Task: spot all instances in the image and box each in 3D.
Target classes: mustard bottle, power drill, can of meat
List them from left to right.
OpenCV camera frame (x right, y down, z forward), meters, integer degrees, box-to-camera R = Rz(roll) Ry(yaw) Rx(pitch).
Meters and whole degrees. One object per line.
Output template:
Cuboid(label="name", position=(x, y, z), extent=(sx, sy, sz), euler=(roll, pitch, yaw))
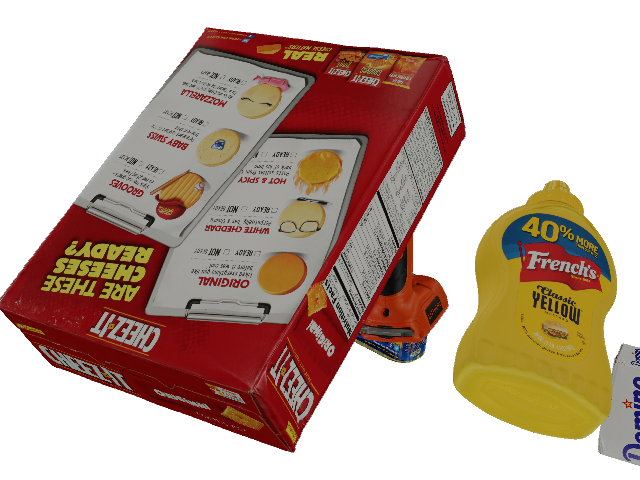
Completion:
Cuboid(label="can of meat", position=(0.075, 0.078, 1.187), extent=(0.102, 0.084, 0.057), euler=(25, 33, 34))
Cuboid(label="power drill", position=(0.071, -0.020, 0.913), extent=(0.057, 0.188, 0.184), euler=(1, 18, 26))
Cuboid(label="mustard bottle", position=(0.148, 0.032, 0.708), extent=(0.096, 0.191, 0.058), euler=(21, -41, -4))

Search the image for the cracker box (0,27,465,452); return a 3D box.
Cuboid(label="cracker box", position=(-0.040, -0.012, 0.570), extent=(0.164, 0.213, 0.072), euler=(13, -31, 31))

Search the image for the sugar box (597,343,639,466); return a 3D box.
Cuboid(label="sugar box", position=(0.322, 0.154, 0.871), extent=(0.176, 0.093, 0.048), euler=(12, 24, 21))
